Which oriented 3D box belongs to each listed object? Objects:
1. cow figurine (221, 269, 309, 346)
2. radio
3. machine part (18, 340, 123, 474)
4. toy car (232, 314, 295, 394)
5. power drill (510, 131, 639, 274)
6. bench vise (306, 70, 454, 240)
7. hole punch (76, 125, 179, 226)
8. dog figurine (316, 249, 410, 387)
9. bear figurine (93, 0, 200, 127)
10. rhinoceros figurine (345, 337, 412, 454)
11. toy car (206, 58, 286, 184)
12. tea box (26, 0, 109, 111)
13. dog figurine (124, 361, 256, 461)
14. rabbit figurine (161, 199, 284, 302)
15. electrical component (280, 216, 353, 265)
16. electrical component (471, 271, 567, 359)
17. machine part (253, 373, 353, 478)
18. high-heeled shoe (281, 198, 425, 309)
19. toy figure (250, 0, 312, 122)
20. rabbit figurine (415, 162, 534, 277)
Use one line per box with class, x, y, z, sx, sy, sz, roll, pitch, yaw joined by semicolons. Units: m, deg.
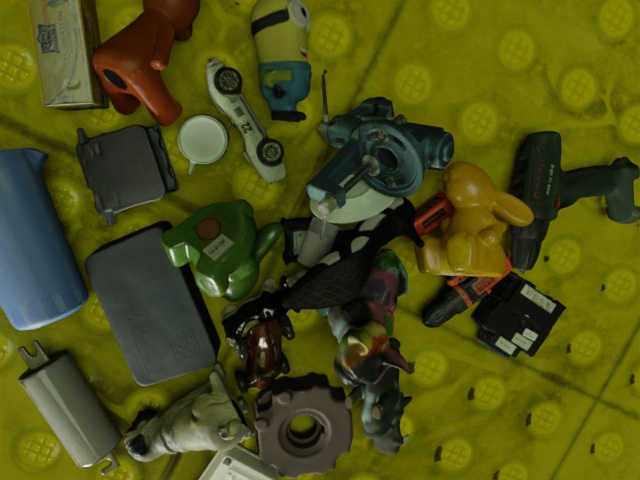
cow figurine;-0.075;0.102;0.837;0.167;0.098;0.068;-34;97;-1
radio;-0.253;0.098;0.823;0.131;0.073;0.229;-21;100;-4
machine part;-0.381;0.258;0.827;0.079;0.079;0.243;-28;102;-3
toy car;-0.084;0.178;0.813;0.089;0.202;0.053;-17;60;-20
power drill;0.413;-0.061;0.889;0.207;0.086;0.232;-1;91;-3
bench vise;0.055;-0.117;0.749;0.240;0.224;0.128;-46;150;-33
hole punch;-0.276;-0.105;0.782;0.116;0.092;0.142;-14;105;7
dog figurine;0.080;0.113;0.801;0.108;0.219;0.191;35;94;-16
bear figurine;-0.225;-0.278;0.755;0.120;0.131;0.196;17;64;22
rhinoceros figurine;0.101;0.257;0.893;0.112;0.073;0.190;1;85;-51
toy car;-0.111;-0.174;0.795;0.056;0.073;0.201;-32;103;-3
tea box;-0.342;-0.266;0.733;0.068;0.098;0.169;-6;99;-8
dog figurine;-0.208;0.294;0.816;0.190;0.172;0.121;-31;92;-10
rabbit figurine;-0.137;0.019;0.803;0.121;0.170;0.159;26;64;21
electrical component;-0.002;-0.003;0.854;0.119;0.048;0.074;-7;101;-8
electrical component;0.333;0.134;0.924;0.115;0.058;0.134;34;93;-11
machine part;-0.027;0.312;0.901;0.179;0.056;0.179;-2;101;-9
high-heeled shoe;0.038;0.006;0.795;0.249;0.145;0.086;-22;129;-11
toy figure;-0.056;-0.264;0.786;0.089;0.082;0.180;-1;102;-10
rabbit figurine;0.232;-0.032;0.798;0.162;0.122;0.173;0;80;-16
